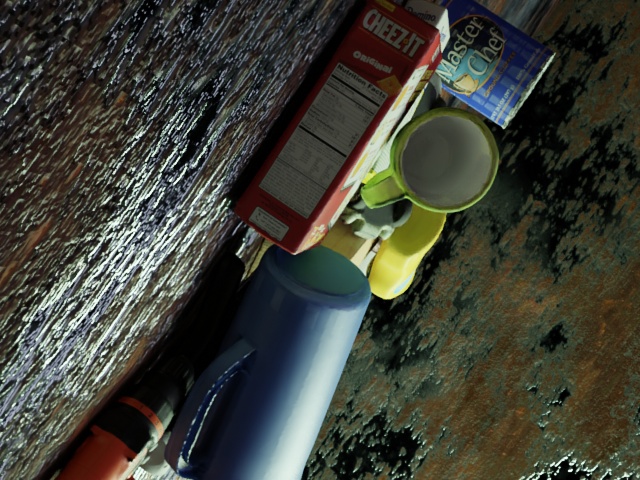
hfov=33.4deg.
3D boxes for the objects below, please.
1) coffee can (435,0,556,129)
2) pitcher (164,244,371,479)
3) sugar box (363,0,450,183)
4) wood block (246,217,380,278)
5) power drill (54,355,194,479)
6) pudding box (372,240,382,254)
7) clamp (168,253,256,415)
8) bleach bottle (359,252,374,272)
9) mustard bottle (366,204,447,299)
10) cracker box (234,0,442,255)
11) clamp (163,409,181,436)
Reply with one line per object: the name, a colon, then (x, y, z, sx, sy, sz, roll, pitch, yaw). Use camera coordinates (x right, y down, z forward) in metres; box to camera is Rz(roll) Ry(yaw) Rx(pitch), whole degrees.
coffee can: (0.178, -0.206, 1.205, 0.102, 0.140, 0.103, -54, 173, -10)
pitcher: (-0.049, 0.127, 1.023, 0.149, 0.145, 0.243, -86, -163, -63)
sugar box: (0.072, -0.144, 1.052, 0.093, 0.048, 0.176, 40, 73, -79)
wood block: (0.013, -0.009, 1.221, 0.205, 0.090, 0.091, -48, 170, -45)
power drill: (-0.190, 0.208, 0.994, 0.184, 0.057, 0.188, -49, 169, -40)
pudding box: (0.071, -0.029, 1.431, 0.089, 0.113, 0.039, -47, 165, -53)
clamp: (-0.109, 0.096, 1.074, 0.210, 0.036, 0.164, -58, 167, 13)
bleach bottle: (0.088, -0.046, 1.514, 0.251, 0.102, 0.068, -56, 172, 14)
mustard bottle: (0.095, 0.019, 1.279, 0.096, 0.058, 0.192, -57, 174, -27)
cracker box: (0.019, -0.095, 0.919, 0.214, 0.072, 0.164, -57, 175, 5)
clamp: (-0.137, 0.163, 1.198, 0.120, 0.039, 0.171, -59, 172, -8)
